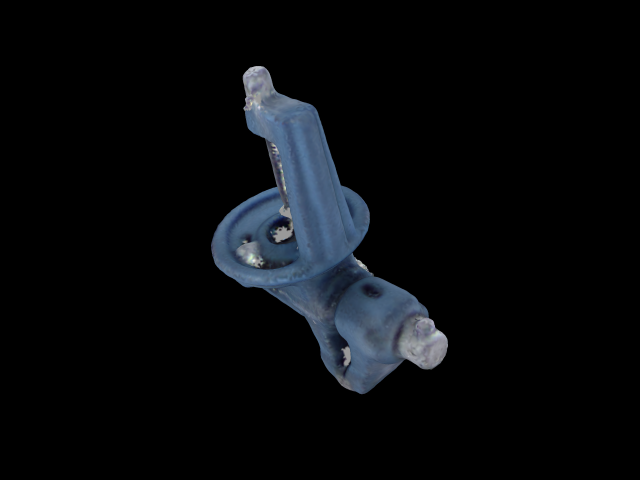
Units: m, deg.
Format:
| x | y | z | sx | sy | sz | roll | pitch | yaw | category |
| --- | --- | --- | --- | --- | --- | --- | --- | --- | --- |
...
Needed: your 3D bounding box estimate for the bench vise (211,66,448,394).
| x | y | z | sx | sy | sz | roll | pitch | yaw | category |
| --- | --- | --- | --- | --- | --- | --- | --- | --- | --- |
| 0.010 | -0.007 | 0.407 | 0.207 | 0.220 | 0.122 | 22 | 53 | 18 | bench vise |
